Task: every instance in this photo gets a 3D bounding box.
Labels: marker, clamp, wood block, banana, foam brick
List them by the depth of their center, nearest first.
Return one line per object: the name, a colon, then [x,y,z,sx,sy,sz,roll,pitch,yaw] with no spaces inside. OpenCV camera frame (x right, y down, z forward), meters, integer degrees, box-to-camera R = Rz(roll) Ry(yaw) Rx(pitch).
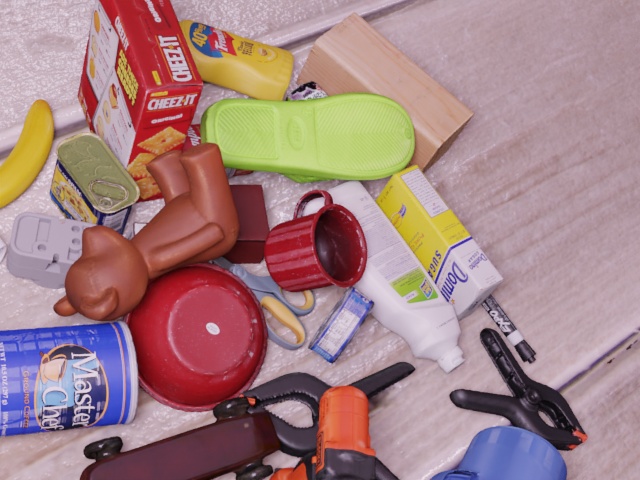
clamp: [0.012,0.201,1.138,0.209,0.036,0.164,6,57,-17]
banana: [-0.344,-0.084,1.177,0.069,0.037,0.197,37,53,0]
foam brick: [-0.092,-0.019,1.228,0.053,0.051,0.078,1,59,-20]
clamp: [0.228,0.191,1.230,0.171,0.039,0.120,41,54,7]
marker: [0.223,0.099,1.300,0.020,0.020,0.121,-25,71,-33]
wood block: [0.082,-0.184,1.381,0.206,0.091,0.090,42,54,7]

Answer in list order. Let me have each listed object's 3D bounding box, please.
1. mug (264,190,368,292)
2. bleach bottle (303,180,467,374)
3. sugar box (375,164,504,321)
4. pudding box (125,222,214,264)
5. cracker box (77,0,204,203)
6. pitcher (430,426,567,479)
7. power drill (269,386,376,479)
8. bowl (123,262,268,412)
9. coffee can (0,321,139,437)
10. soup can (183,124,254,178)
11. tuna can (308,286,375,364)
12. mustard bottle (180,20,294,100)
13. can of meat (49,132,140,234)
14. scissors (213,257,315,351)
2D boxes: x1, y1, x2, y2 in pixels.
mug: [-0.008,0.001,1.186,0.093,0.082,0.117,12,70,-46]
bleach bottle: [0.078,0.051,1.246,0.102,0.068,0.251,-27,74,-37]
sugar box: [0.135,0.007,1.278,0.048,0.093,0.176,-23,69,-31]
pudding box: [-0.162,0.036,1.173,0.089,0.039,0.113,1,61,-24]
cracker box: [-0.201,-0.164,1.175,0.072,0.214,0.164,-11,64,-26]
pitcher: [0.162,0.302,1.074,0.145,0.149,0.242,20,48,14]
power drill: [0.000,0.253,1.005,0.057,0.188,0.184,15,53,-15]
bowl: [-0.121,0.097,1.109,0.161,0.055,0.162,5,77,-23]
coffee can: [-0.256,0.134,1.031,0.140,0.103,0.103,-2,60,-23]
soup can: [-0.131,-0.105,1.258,0.102,0.069,0.068,-9,63,-28]
tuna can: [0.024,0.094,1.181,0.034,0.086,0.086,35,53,0]
mustard bottle: [-0.131,-0.232,1.344,0.191,0.058,0.096,17,37,-10]
can of meat: [-0.249,-0.052,1.165,0.057,0.084,0.102,-29,73,-34]
scissors: [-0.077,0.034,1.194,0.202,0.016,0.096,51,44,-4]
